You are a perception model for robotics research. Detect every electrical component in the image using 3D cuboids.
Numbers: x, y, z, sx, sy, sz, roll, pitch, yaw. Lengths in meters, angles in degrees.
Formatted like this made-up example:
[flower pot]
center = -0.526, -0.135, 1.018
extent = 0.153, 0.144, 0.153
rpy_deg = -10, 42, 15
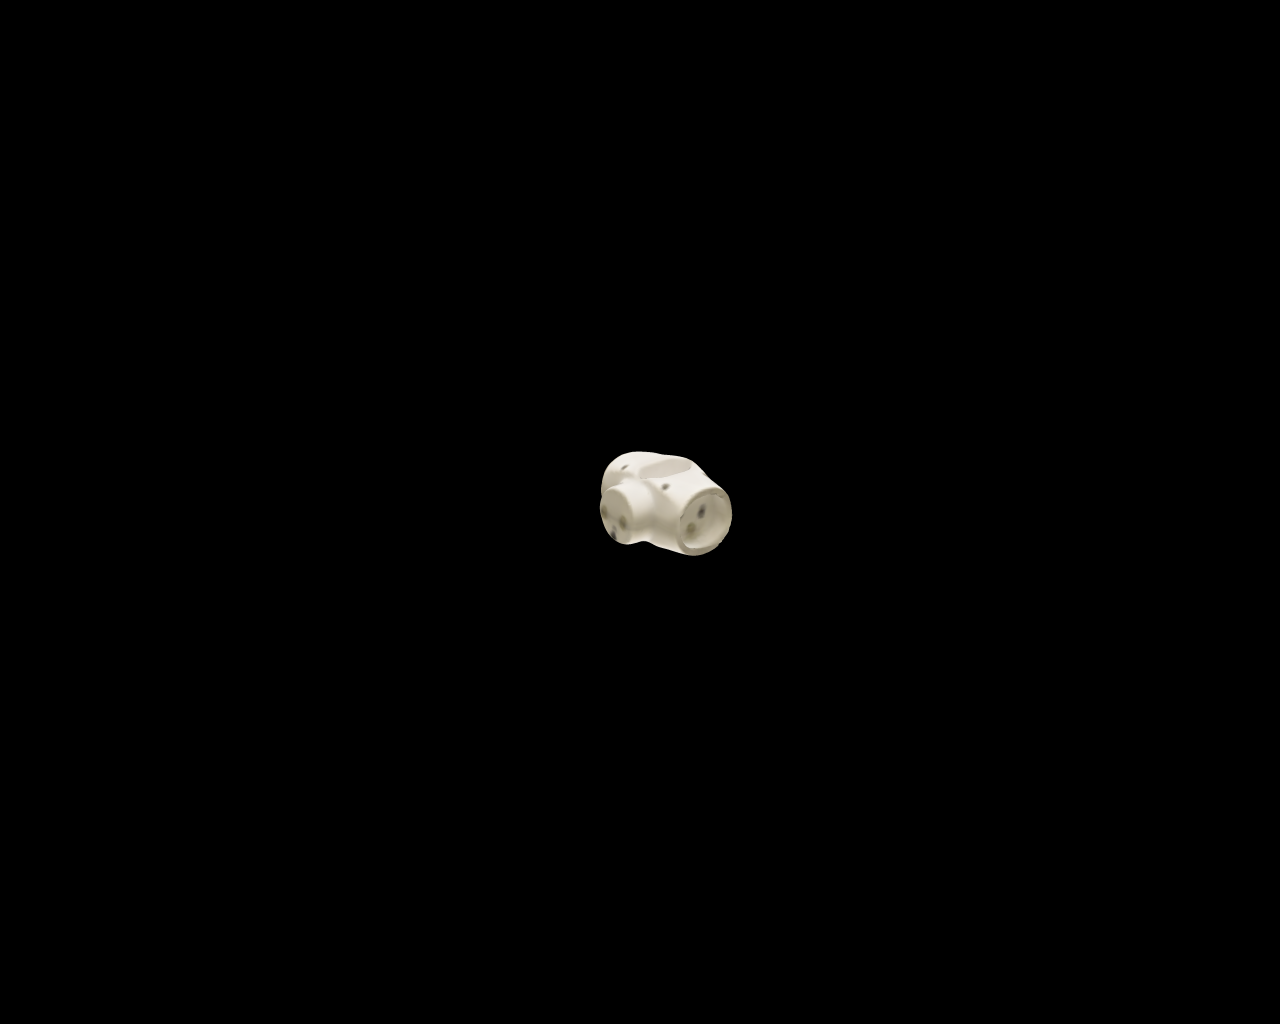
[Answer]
[electrical component]
center = 0.001, -0.003, 0.650
extent = 0.079, 0.043, 0.077
rpy_deg = -17, 29, -32
